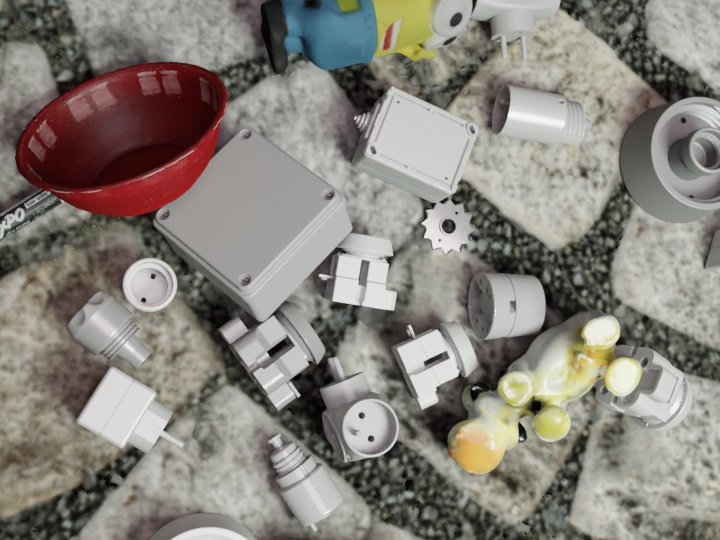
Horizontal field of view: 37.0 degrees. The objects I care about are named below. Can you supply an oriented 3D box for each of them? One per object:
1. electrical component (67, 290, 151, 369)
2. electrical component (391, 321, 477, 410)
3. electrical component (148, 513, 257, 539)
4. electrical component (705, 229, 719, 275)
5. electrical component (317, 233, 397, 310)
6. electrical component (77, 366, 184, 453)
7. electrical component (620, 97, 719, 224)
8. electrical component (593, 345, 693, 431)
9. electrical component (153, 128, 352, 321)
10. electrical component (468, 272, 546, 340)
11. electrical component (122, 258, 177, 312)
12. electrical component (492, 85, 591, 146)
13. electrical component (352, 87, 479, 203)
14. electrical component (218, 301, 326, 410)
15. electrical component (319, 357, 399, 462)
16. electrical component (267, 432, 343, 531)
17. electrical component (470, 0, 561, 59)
[{"bbox_3d":[-0.188,0.049,0.816,0.062,0.043,0.043,42,77,-7],"label":"electrical component"},{"bbox_3d":[0.061,0.071,0.872,0.055,0.048,0.066,-24,90,-7],"label":"electrical component"},{"bbox_3d":[-0.116,0.240,0.803,0.108,0.060,0.108,1,84,-13],"label":"electrical component"},{"bbox_3d":[0.348,-0.031,0.939,0.047,0.066,0.076,21,80,-10],"label":"electrical component"},{"bbox_3d":[0.000,0.000,0.865,0.066,0.048,0.055,10,89,-12],"label":"electrical component"},{"bbox_3d":[-0.166,0.111,0.803,0.077,0.066,0.047,32,78,-8],"label":"electrical component"},{"bbox_3d":[0.289,-0.098,0.935,0.108,0.060,0.108,2,83,-13],"label":"electrical component"},{"bbox_3d":[0.239,0.100,0.898,0.057,0.078,0.058,31,76,-27],"label":"electrical component"},{"bbox_3d":[-0.081,-0.036,0.823,0.109,0.056,0.108,37,75,24],"label":"electrical component"},{"bbox_3d":[0.121,0.029,0.886,0.047,0.055,0.055,-1,84,-17],"label":"electrical component"},{"bbox_3d":[-0.162,0.013,0.824,0.040,0.046,0.040,1,84,-13],"label":"electrical component"},{"bbox_3d":[0.158,-0.130,0.917,0.081,0.043,0.043,8,82,-12],"label":"electrical component"},{"bbox_3d":[0.037,-0.102,0.876,0.096,0.061,0.061,23,80,-10],"label":"electrical component"},{"bbox_3d":[-0.064,0.061,0.837,0.057,0.058,0.078,-36,92,-12],"label":"electrical component"},{"bbox_3d":[-0.008,0.105,0.835,0.044,0.077,0.079,-22,89,-15],"label":"electrical component"},{"bbox_3d":[-0.046,0.162,0.838,0.040,0.040,0.078,-34,92,-14],"label":"electrical component"},{"bbox_3d":[0.129,-0.219,0.918,0.077,0.044,0.079,-3,87,-17],"label":"electrical component"}]
